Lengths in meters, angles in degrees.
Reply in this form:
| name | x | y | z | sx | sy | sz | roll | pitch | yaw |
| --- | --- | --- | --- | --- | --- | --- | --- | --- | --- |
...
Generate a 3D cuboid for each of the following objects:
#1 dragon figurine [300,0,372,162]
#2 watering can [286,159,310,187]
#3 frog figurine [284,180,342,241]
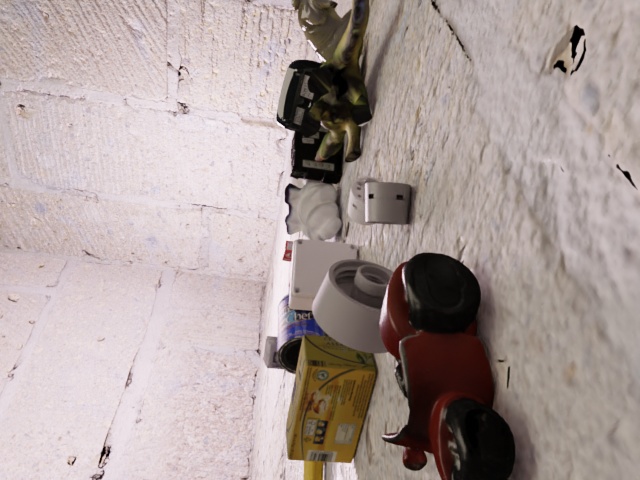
| name | x | y | z | sx | sy | sz | roll | pitch | yaw |
| --- | --- | --- | --- | --- | --- | --- | --- | --- | --- |
| dragon figurine | 0.046 | -0.305 | 0.967 | 0.249 | 0.122 | 0.401 | -80 | 5 | -52 |
| watering can | -0.037 | -0.177 | 1.367 | 0.354 | 0.104 | 0.221 | -104 | 24 | -66 |
| frog figurine | 0.003 | -0.056 | 1.108 | 0.160 | 0.122 | 0.137 | 15 | 89 | 46 |
